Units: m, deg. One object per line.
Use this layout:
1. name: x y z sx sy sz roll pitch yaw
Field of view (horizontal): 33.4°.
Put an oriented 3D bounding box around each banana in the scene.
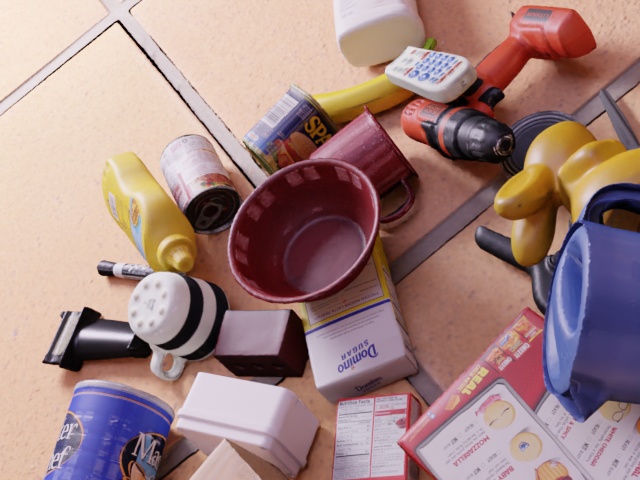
1. banana: 0.045 -0.163 1.196 0.198 0.037 0.069 -20 32 13

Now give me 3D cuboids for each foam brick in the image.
1. foam brick: -0.055 0.103 1.054 0.078 0.053 0.051 -4 57 28

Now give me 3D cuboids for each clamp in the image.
1. clamp: 0.229 0.016 0.969 0.120 0.039 0.172 -38 51 5

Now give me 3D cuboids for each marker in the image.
1. marker: -0.204 0.037 1.201 0.121 0.020 0.020 5 61 31

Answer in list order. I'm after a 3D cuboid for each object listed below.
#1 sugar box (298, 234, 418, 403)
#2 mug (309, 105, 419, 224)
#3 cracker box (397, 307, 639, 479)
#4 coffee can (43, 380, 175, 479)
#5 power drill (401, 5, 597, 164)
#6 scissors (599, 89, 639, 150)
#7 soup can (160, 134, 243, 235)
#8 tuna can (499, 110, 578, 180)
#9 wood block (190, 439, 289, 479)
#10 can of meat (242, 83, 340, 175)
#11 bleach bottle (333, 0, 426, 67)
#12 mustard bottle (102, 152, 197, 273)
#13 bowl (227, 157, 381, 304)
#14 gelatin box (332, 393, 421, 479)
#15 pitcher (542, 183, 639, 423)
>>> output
1. sugar box: 0.029 0.064 1.040 0.093 0.048 0.176 -23 53 13
2. mug: 0.049 -0.068 1.099 0.081 0.093 0.117 -37 76 7
3. cracker box: 0.193 0.180 0.854 0.164 0.072 0.214 -45 50 -6
4. coffee can: -0.208 0.219 1.022 0.103 0.102 0.140 -1 58 28
5. power drill: 0.184 -0.154 1.067 0.187 0.057 0.185 -42 27 -8
6. scissors: 0.287 -0.061 1.005 0.096 0.016 0.202 -35 49 2
7. soup can: -0.135 -0.064 1.201 0.068 0.068 0.102 -34 48 4
8. tuna can: 0.220 -0.083 1.044 0.086 0.033 0.086 -14 53 20
9. wood block: -0.099 0.281 0.888 0.206 0.090 0.090 -50 48 -1
10. can of meat: -0.026 -0.104 1.148 0.084 0.102 0.058 -46 49 -4
11. bleach bottle: 0.065 -0.321 1.275 0.103 0.068 0.251 -15 50 18
12. mustard bottle: -0.181 -0.018 1.159 0.058 0.096 0.192 -18 35 -21
13. bowl: -0.007 0.001 1.032 0.162 0.055 0.162 -14 54 20
14. gelatin box: 0.051 0.183 0.955 0.073 0.030 0.089 -10 54 24
15. pitcher: 0.295 0.057 0.794 0.243 0.149 0.145 9 24 1
